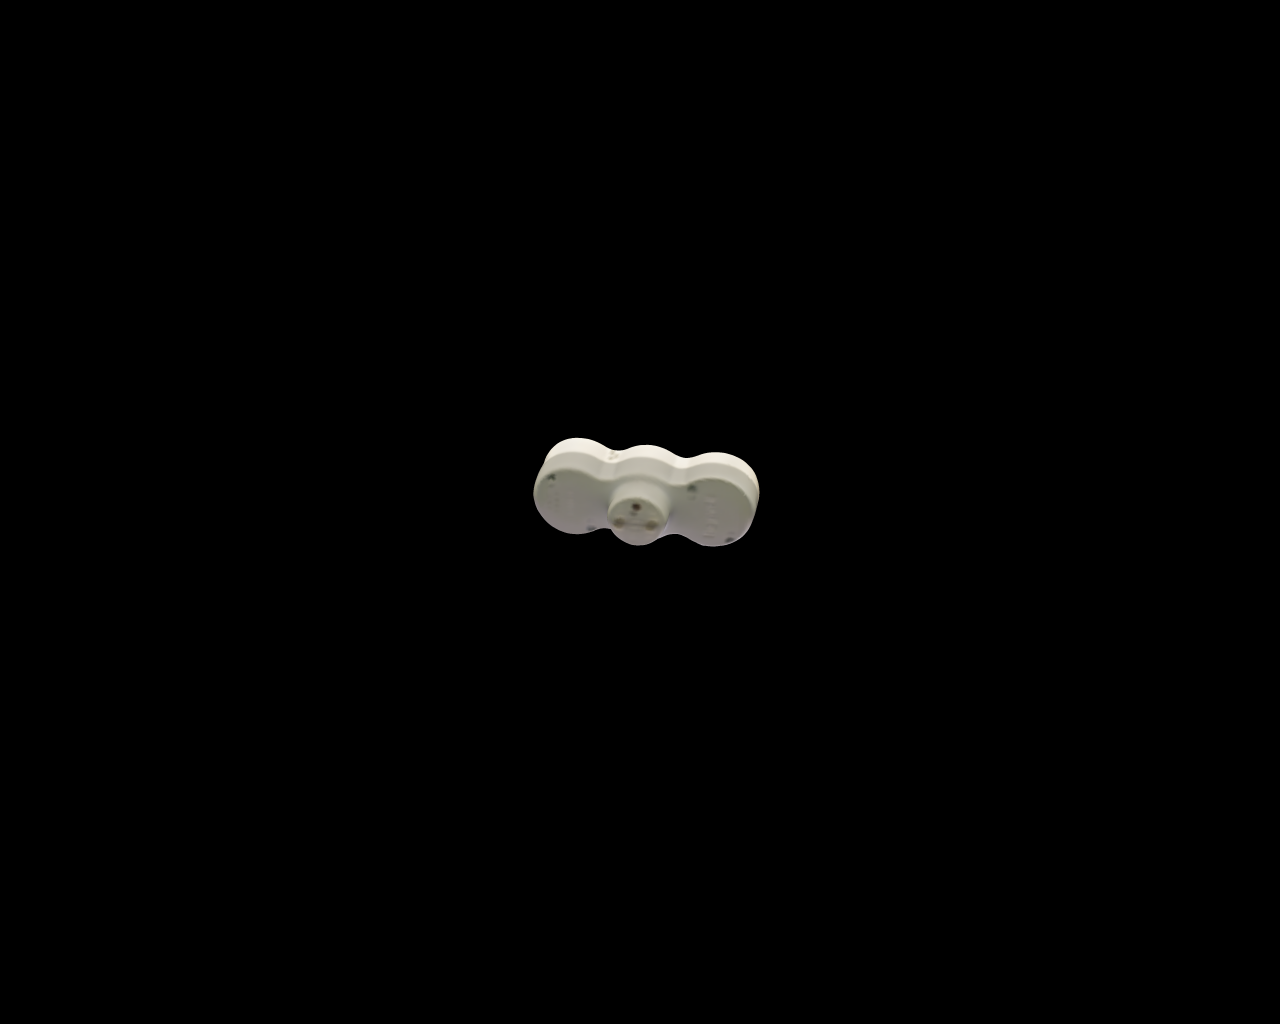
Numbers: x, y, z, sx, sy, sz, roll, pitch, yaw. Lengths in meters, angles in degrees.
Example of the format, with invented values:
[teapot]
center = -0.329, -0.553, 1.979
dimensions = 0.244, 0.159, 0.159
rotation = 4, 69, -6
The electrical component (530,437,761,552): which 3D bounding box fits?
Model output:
[electrical component]
center = 0.001, -0.003, 0.650
dimensions = 0.138, 0.052, 0.074
rotation = 6, 32, 9
